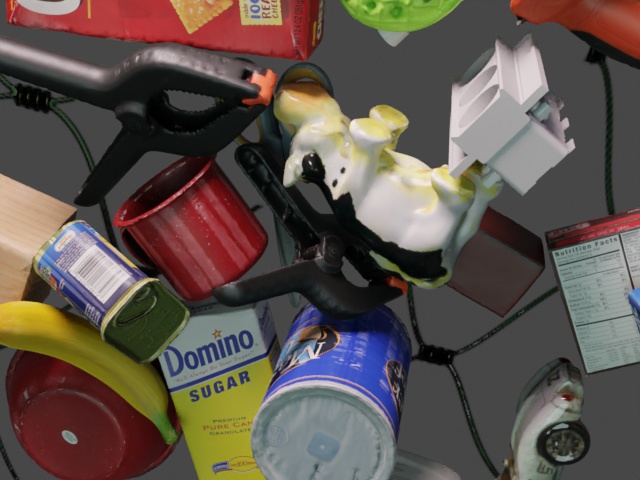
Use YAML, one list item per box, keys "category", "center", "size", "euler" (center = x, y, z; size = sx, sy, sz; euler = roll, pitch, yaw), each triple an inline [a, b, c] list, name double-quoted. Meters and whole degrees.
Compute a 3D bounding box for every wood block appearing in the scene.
- category: "wood block"
  center: [-0.308, -0.014, 0.826]
  size: [0.206, 0.090, 0.091]
  euler: [25, 117, -2]

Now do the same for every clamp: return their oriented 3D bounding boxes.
- category: "clamp"
  center: [-0.126, -0.086, 0.754]
  size: [0.210, 0.036, 0.164]
  euler: [-1, 140, 18]
- category: "clamp"
  center: [-0.005, 0.001, 0.776]
  size: [0.039, 0.171, 0.120]
  euler: [-9, 72, 46]

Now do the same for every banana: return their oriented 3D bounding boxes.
- category: "banana"
  center: [-0.179, 0.088, 0.814]
  size: [0.037, 0.070, 0.197]
  euler: [-47, 127, 7]

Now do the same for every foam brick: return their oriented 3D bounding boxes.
- category: "foam brick"
  center: [0.117, 0.009, 0.780]
  size: [0.078, 0.053, 0.051]
  euler: [31, 115, -3]

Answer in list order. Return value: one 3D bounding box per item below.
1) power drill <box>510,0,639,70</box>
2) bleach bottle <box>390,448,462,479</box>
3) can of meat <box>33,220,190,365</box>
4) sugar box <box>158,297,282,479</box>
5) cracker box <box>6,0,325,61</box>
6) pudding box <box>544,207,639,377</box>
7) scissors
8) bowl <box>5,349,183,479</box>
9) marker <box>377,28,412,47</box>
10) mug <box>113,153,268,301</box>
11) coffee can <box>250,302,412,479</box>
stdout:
- category: "power drill"
  center: [0.228, -0.148, 0.659]
  size: [0.187, 0.057, 0.185]
  euler: [34, 138, -2]
- category: "bleach bottle"
  center: [0.052, 0.256, 0.792]
  size: [0.102, 0.250, 0.068]
  euler: [17, 116, 2]
- category: "can of meat"
  center: [-0.154, 0.038, 0.793]
  size: [0.084, 0.102, 0.057]
  euler: [39, 82, 22]
- category: "sugar box"
  center: [-0.070, 0.131, 0.873]
  size: [0.093, 0.048, 0.176]
  euler: [-10, 113, 15]
- category: "cracker box"
  center: [-0.101, -0.215, 0.706]
  size: [0.214, 0.072, 0.164]
  euler: [8, 116, 7]
- category: "pudding box"
  center: [0.222, 0.037, 0.781]
  size: [0.090, 0.039, 0.113]
  euler: [-15, 109, 15]
- category: "scissors"
  center: [-0.015, -0.047, 0.798]
  size: [0.096, 0.016, 0.201]
  euler: [-17, 110, 17]
- category: "bowl"
  center: [-0.199, 0.151, 0.900]
  size: [0.162, 0.055, 0.162]
  euler: [4, 114, 9]
- category: "marker"
  center: [0.088, -0.177, 0.719]
  size: [0.020, 0.020, 0.121]
  euler: [44, 114, -11]
- category: "mug"
  center: [-0.101, -0.006, 0.797]
  size: [0.117, 0.093, 0.081]
  euler: [-21, 115, 35]
- category: "coffee can"
  center: [0.013, 0.116, 0.798]
  size: [0.103, 0.140, 0.103]
  euler: [4, 115, 8]
